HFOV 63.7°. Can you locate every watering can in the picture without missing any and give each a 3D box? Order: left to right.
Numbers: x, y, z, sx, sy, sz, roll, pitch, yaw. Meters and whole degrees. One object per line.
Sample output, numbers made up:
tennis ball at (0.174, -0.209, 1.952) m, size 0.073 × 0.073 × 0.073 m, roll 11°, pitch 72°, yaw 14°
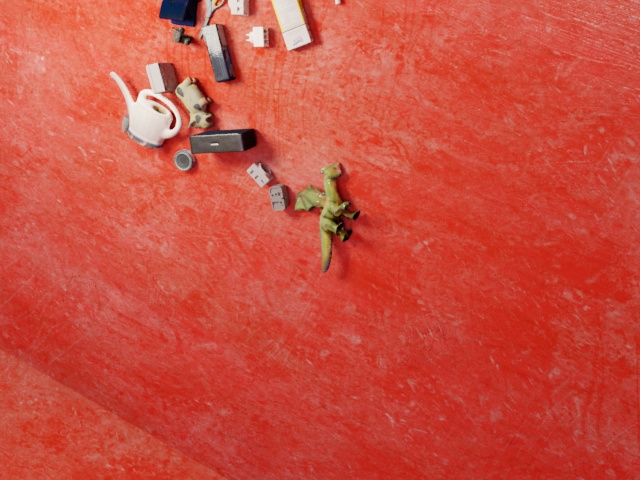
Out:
watering can at (-0.700, -0.497, 2.029) m, size 0.348 × 0.105 × 0.220 m, roll 31°, pitch 115°, yaw 5°

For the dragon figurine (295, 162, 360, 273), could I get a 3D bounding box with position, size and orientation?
dragon figurine at (0.006, -0.098, 1.943) m, size 0.245 × 0.123 × 0.404 m, roll 35°, pitch 114°, yaw 24°
